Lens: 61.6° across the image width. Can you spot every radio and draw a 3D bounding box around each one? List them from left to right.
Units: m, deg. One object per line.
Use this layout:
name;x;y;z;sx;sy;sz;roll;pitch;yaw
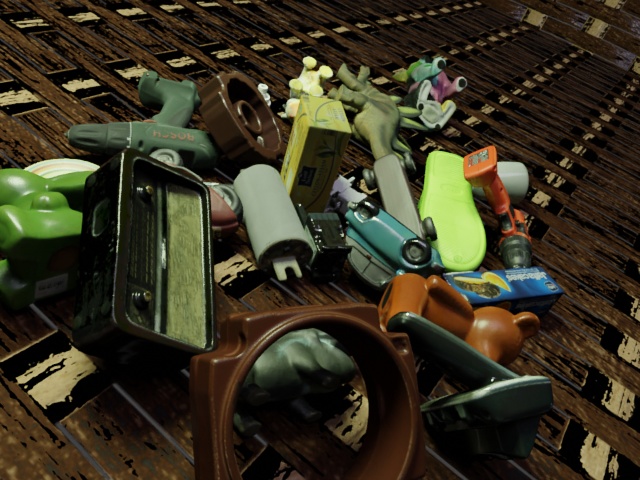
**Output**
radio;-0.186;0.019;0.584;0.131;0.073;0.230;30;40;-47

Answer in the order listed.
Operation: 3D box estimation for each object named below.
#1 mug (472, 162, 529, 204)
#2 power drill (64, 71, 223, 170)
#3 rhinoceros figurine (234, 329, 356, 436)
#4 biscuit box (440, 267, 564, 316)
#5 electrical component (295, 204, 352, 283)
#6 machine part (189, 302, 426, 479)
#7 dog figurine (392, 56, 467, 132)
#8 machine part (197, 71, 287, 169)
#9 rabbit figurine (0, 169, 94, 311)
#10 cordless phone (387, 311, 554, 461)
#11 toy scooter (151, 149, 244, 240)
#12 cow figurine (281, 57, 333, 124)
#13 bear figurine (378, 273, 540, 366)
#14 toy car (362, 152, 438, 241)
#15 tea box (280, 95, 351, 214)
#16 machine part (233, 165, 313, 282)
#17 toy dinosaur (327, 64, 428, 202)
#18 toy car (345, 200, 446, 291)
mug;0.341;-0.123;1.065;0.107;0.080;0.110;0;47;-11
power drill;-0.274;-0.196;0.880;0.232;0.086;0.207;9;36;-16
rhinoceros figurine;-0.030;0.140;0.598;0.190;0.073;0.112;-10;40;-32
biscuit box;0.261;0.084;0.796;0.203;0.062;0.059;-3;45;-26
electrical component;-0.002;-0.002;0.775;0.048;0.074;0.119;0;40;-22
machine part;-0.009;0.160;0.487;0.201;0.087;0.201;-2;82;-26
dog figurine;0.238;-0.349;1.275;0.108;0.191;0.219;26;5;-22
machine part;-0.127;-0.195;0.892;0.179;0.056;0.179;47;26;-32
rabbit figurine;-0.324;-0.033;0.621;0.159;0.121;0.170;-26;58;-40
cordless phone;0.135;0.150;0.580;0.184;0.146;0.089;35;61;-2
toy scooter;-0.205;-0.049;0.739;0.184;0.075;0.135;36;47;16
cow figurine;-0.036;-0.283;1.092;0.068;0.098;0.167;25;57;-4
bear figurine;0.165;0.123;0.667;0.196;0.120;0.132;26;42;-1
toy car;0.129;-0.056;0.870;0.089;0.053;0.202;-21;56;13
tea box;-0.013;-0.125;0.837;0.068;0.169;0.098;7;42;-17
machine part;-0.071;-0.031;0.774;0.079;0.079;0.243;0;42;-24
toy dinosaur;0.113;-0.236;1.081;0.198;0.105;0.472;15;42;-11
toy car;0.091;0.019;0.759;0.162;0.103;0.109;37;6;10
